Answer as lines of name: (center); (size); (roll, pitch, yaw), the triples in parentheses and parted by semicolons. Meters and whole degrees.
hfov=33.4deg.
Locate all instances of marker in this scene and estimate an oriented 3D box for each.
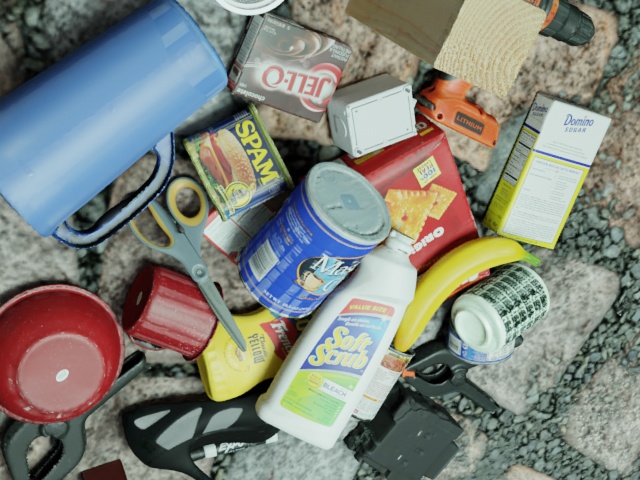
marker: (-0.112, 0.253, 1.313); (0.121, 0.020, 0.020); (-11, 119, -17)

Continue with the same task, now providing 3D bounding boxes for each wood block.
wood block: (0.119, -0.225, 1.060); (0.090, 0.206, 0.090); (17, 107, -29)

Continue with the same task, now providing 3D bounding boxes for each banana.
banana: (0.156, 0.050, 1.220); (0.198, 0.037, 0.069); (-32, 88, 0)

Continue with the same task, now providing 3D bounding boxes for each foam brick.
foam brick: (-0.245, 0.305, 1.248); (0.051, 0.078, 0.053); (-16, 118, -14)

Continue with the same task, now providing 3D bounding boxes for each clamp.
clamp: (-0.307, 0.196, 1.191); (0.164, 0.036, 0.210); (22, 101, -29)
clamp: (0.178, 0.177, 1.388); (0.171, 0.039, 0.120); (-2, 111, -15)

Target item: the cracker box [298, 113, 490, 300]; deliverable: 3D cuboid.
cracker box: (0.091, -0.013, 1.235); (0.164, 0.072, 0.213); (-28, 123, -8)

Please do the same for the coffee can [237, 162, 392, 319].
coffee can: (-0.007, 0.001, 1.113); (0.102, 0.103, 0.141); (18, 133, -29)

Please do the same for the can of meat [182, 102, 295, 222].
can of meat: (-0.086, -0.080, 1.119); (0.084, 0.057, 0.102); (-27, 92, -5)

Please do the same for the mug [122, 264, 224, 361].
mug: (-0.169, 0.083, 1.169); (0.081, 0.093, 0.117); (23, 133, -26)

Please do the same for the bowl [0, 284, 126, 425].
bowl: (-0.278, 0.131, 1.127); (0.161, 0.055, 0.162); (-8, 109, -23)

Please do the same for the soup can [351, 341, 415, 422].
soup can: (0.062, 0.164, 1.314); (0.068, 0.069, 0.102); (23, 105, -31)

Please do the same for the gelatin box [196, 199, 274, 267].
gelatin box: (-0.087, -0.017, 1.182); (0.073, 0.030, 0.089); (-45, 121, 1)

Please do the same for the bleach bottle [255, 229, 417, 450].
bleach bottle: (0.028, 0.101, 1.182); (0.102, 0.068, 0.251); (26, 97, -5)

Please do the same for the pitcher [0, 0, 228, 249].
pitcher: (-0.206, -0.115, 1.026); (0.242, 0.145, 0.149); (-37, 158, -6)

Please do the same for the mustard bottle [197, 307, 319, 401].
mustard bottle: (-0.048, 0.117, 1.242); (0.191, 0.058, 0.096); (-15, 90, -18)

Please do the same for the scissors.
scissors: (-0.120, 0.016, 1.134); (0.202, 0.016, 0.096); (44, 78, -1)

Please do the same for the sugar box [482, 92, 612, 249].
sugar box: (0.274, -0.083, 1.295); (0.093, 0.048, 0.176); (13, 106, -28)

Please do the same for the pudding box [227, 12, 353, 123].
pudding box: (-0.033, -0.182, 1.117); (0.113, 0.039, 0.090); (16, 108, -29)

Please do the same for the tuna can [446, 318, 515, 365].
tuna can: (0.202, 0.120, 1.340); (0.086, 0.086, 0.034); (-9, 119, -19)

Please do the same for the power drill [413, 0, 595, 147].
power drill: (0.203, -0.203, 1.198); (0.184, 0.057, 0.188); (20, 103, -26)
